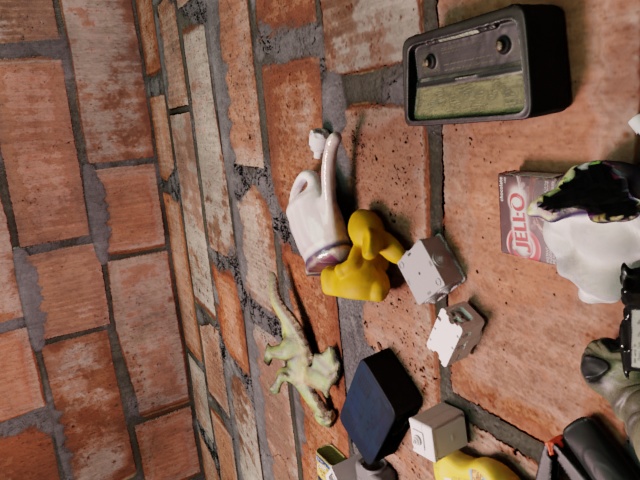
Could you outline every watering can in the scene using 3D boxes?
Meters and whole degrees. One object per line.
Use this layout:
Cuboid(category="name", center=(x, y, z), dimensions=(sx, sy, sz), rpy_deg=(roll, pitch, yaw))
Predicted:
Cuboid(category="watering can", center=(0.003, -0.054, 1.072), dimensions=(0.227, 0.104, 0.341), rpy_deg=(69, 155, 17))

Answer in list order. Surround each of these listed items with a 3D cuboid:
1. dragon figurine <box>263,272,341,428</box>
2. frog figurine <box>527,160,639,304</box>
Cuboid(category="dragon figurine", center=(-0.031, 0.289, 1.314), dimensions=(0.242, 0.123, 0.407), rpy_deg=(0, 103, 44))
Cuboid(category="frog figurine", center=(0.316, -0.004, 0.559), dimensions=(0.136, 0.125, 0.157), rpy_deg=(-12, 131, 41))
